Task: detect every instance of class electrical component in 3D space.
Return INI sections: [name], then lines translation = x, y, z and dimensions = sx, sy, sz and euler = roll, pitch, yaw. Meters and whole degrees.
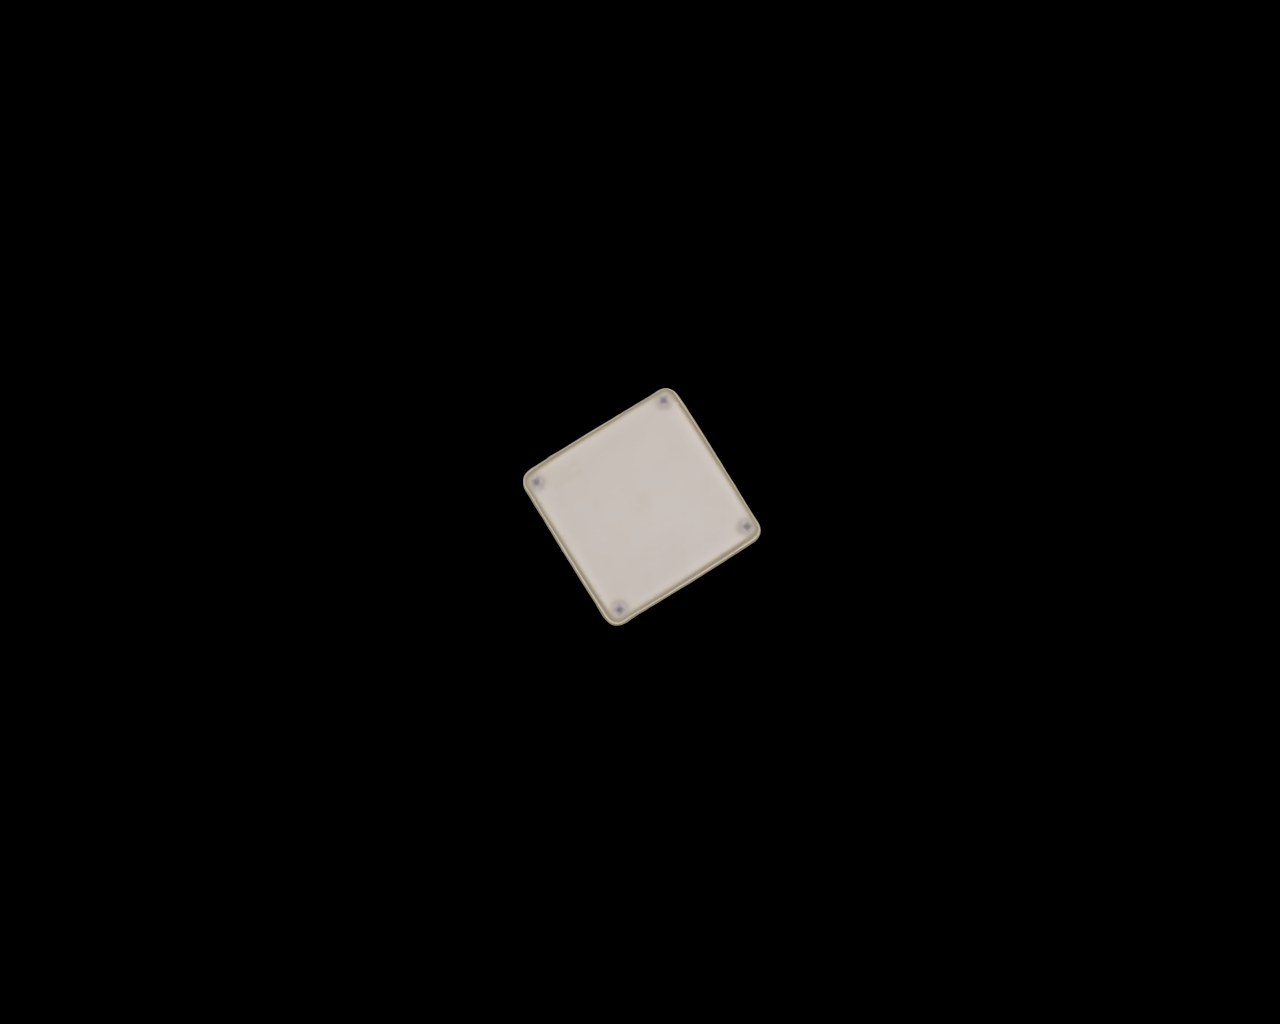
[electrical component]
translation = 0.001, -0.003, 0.650
dimensions = 0.109, 0.108, 0.056
euler = -32, -4, -2
